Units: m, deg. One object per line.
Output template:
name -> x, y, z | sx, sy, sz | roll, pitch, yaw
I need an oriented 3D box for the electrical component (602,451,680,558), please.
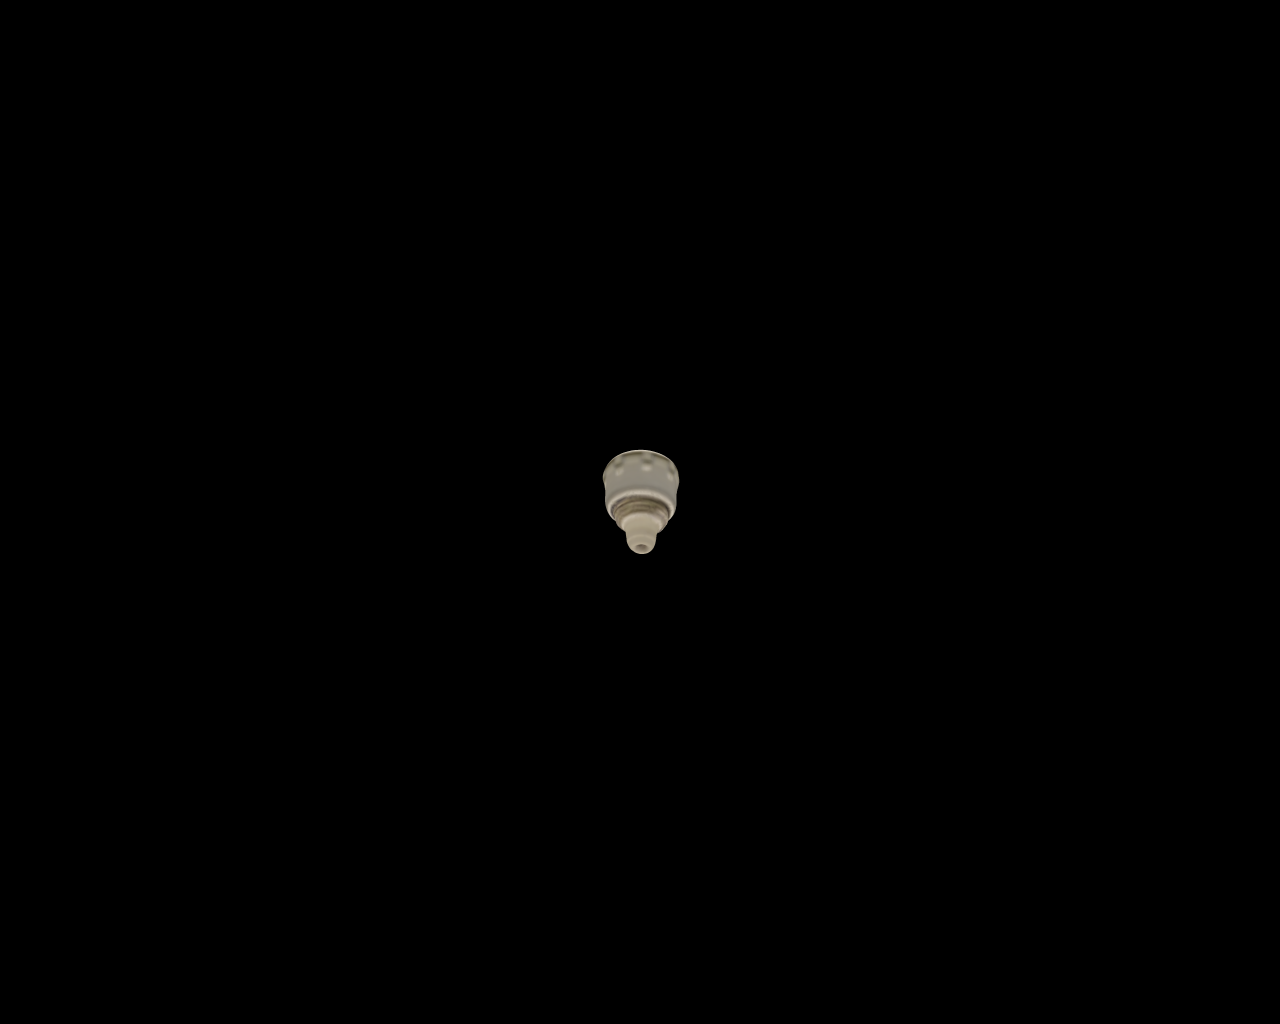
electrical component -> 0.001, -0.003, 0.650 | 0.048, 0.062, 0.048 | 0, -35, 0
